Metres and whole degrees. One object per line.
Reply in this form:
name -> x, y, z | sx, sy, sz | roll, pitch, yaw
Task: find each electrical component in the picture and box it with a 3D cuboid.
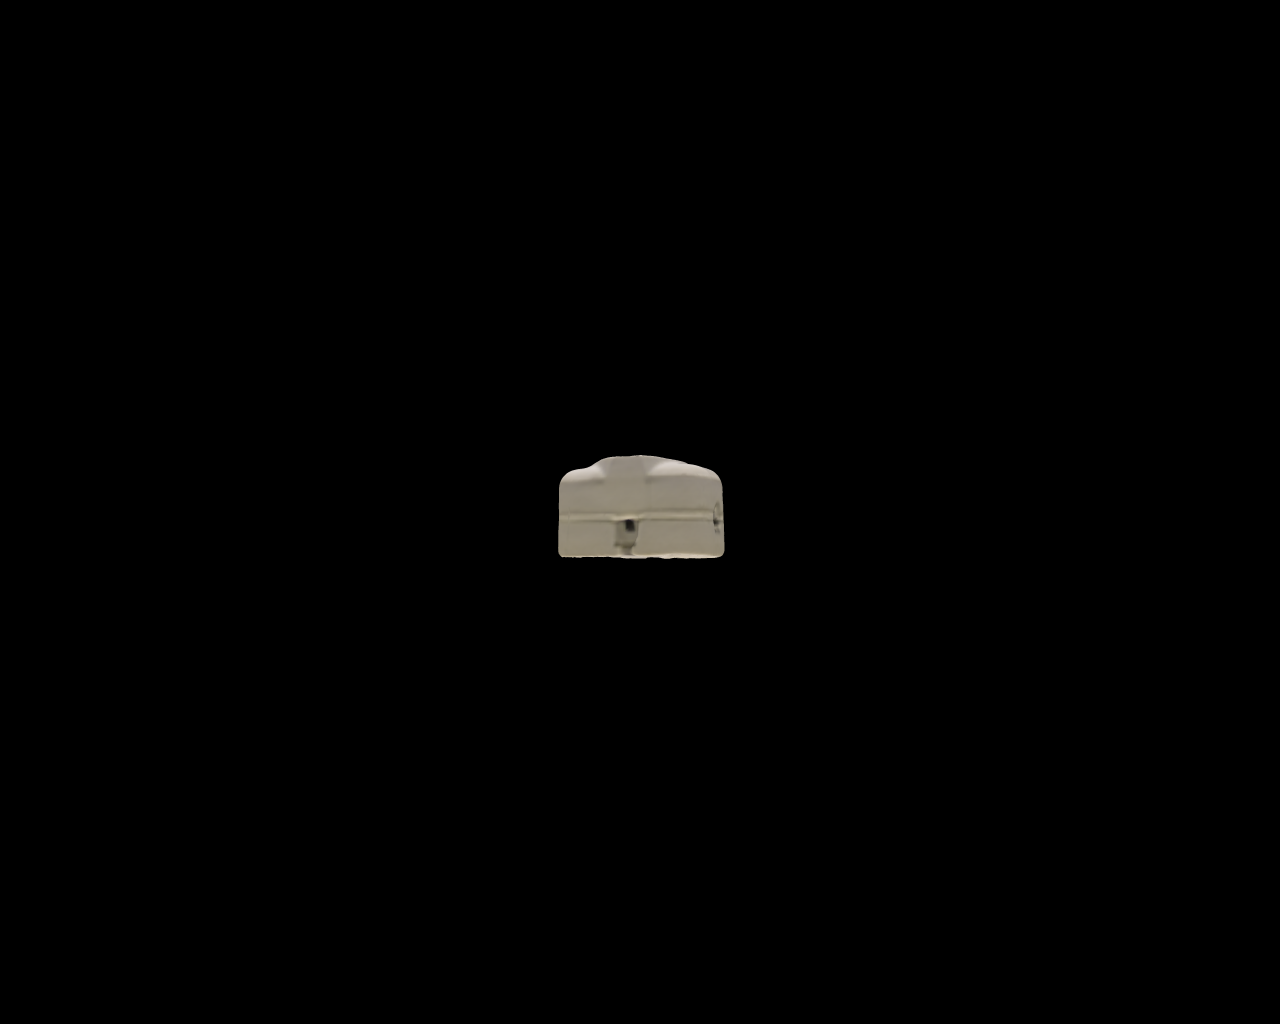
electrical component -> 0.001, -0.003, 0.650 | 0.095, 0.059, 0.054 | -1, -4, 20
